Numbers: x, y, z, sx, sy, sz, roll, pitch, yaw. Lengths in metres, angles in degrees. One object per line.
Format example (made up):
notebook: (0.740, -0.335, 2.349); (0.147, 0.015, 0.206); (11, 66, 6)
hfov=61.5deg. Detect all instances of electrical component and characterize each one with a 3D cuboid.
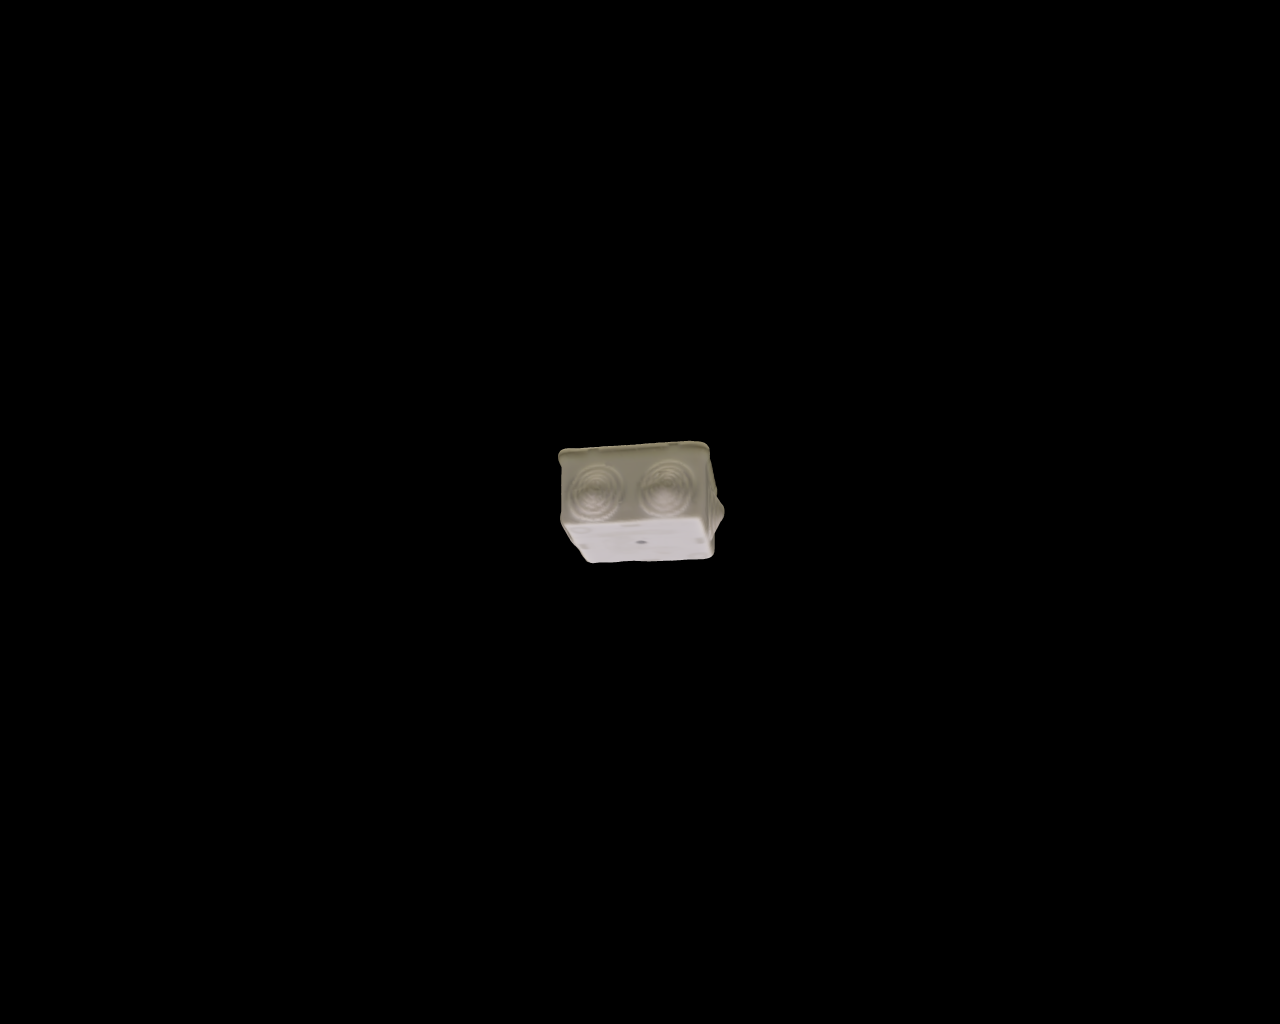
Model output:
electrical component: (0.001, -0.003, 0.650); (0.100, 0.048, 0.099); (-2, -19, 7)
